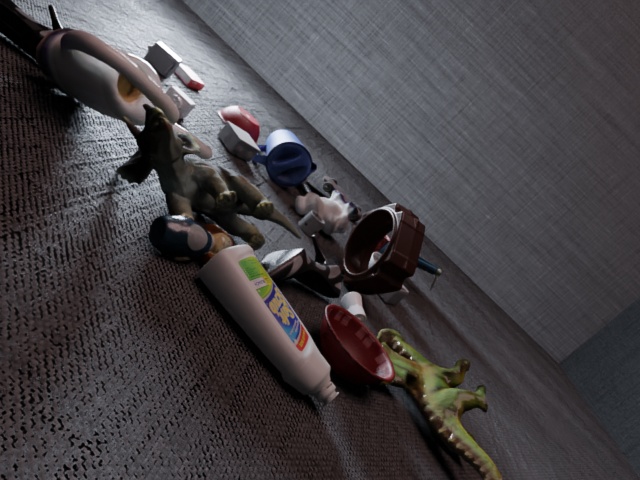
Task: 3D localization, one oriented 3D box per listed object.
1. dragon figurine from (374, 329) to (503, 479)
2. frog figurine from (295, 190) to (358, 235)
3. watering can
[{"bbox_3d":[0.181,0.284,0.932,0.242,0.121,0.416,24,16,-9],"label":"dragon figurine"},{"bbox_3d":[0.004,-0.072,1.433,0.160,0.120,0.140,-12,58,-30],"label":"frog figurine"},{"bbox_3d":[-0.326,-0.243,0.878,0.225,0.105,0.343,26,-10,18],"label":"watering can"}]
